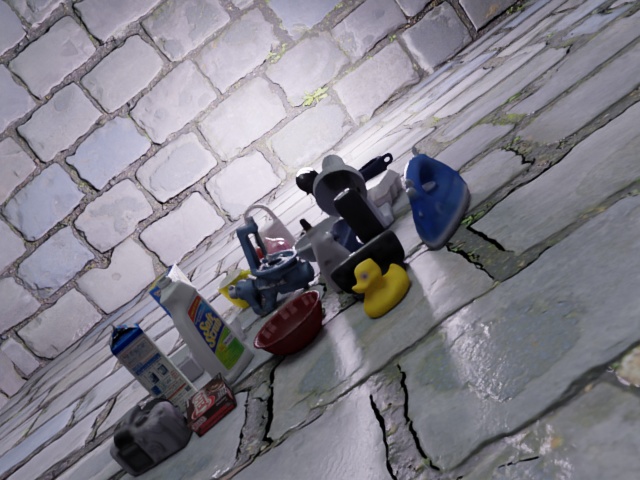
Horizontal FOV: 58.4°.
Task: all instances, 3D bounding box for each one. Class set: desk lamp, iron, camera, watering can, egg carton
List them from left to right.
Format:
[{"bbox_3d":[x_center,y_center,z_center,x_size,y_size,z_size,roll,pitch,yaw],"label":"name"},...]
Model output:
[{"bbox_3d":[-0.320,0.351,1.096,0.143,0.101,0.137,-34,14,16],"label":"camera"},{"bbox_3d":[-0.152,-0.023,1.729,0.101,0.194,0.172,-39,13,-4],"label":"watering can"},{"bbox_3d":[0.073,-0.101,1.357,0.118,0.214,0.203,-34,14,14],"label":"desk lamp"},{"bbox_3d":[0.160,-0.128,1.540,0.107,0.069,0.150,-28,16,36],"label":"egg carton"},{"bbox_3d":[0.209,-0.094,1.134,0.118,0.141,0.258,-31,15,27],"label":"iron"}]

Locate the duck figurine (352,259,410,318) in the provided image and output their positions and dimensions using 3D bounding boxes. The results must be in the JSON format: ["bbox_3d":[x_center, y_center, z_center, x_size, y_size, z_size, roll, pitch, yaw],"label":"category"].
[{"bbox_3d":[0.098,0.070,0.986,0.105,0.086,0.077,-44,15,-25],"label":"duck figurine"}]

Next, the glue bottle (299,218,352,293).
[{"bbox_3d":[0.014,0.023,1.177,0.078,0.173,0.037,-35,14,10],"label":"glue bottle"}]

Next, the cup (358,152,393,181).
[{"bbox_3d":[0.175,-0.189,1.650,0.117,0.095,0.091,-34,14,14],"label":"cup"}]

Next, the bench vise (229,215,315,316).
[{"bbox_3d":[-0.149,0.063,1.365,0.207,0.220,0.121,-38,13,-1],"label":"bench vise"}]

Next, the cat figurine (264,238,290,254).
[{"bbox_3d":[-0.107,0.031,1.594,0.067,0.118,0.127,-36,13,5],"label":"cat figurine"}]

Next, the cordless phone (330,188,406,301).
[{"bbox_3d":[0.063,0.006,1.078,0.147,0.185,0.094,-37,13,1],"label":"cordless phone"}]

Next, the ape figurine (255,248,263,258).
[{"bbox_3d":[-0.165,0.062,1.700,0.076,0.092,0.077,-38,13,0],"label":"ape figurine"}]

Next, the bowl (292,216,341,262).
[{"bbox_3d":[0.013,0.005,1.459,0.167,0.075,0.167,-35,13,10],"label":"bowl"}]

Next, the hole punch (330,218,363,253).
[{"bbox_3d":[0.052,0.011,1.301,0.101,0.091,0.108,-44,15,-25],"label":"hole punch"}]

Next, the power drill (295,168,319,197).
[{"bbox_3d":[0.008,-0.116,1.594,0.075,0.208,0.229,-36,13,6],"label":"power drill"}]
